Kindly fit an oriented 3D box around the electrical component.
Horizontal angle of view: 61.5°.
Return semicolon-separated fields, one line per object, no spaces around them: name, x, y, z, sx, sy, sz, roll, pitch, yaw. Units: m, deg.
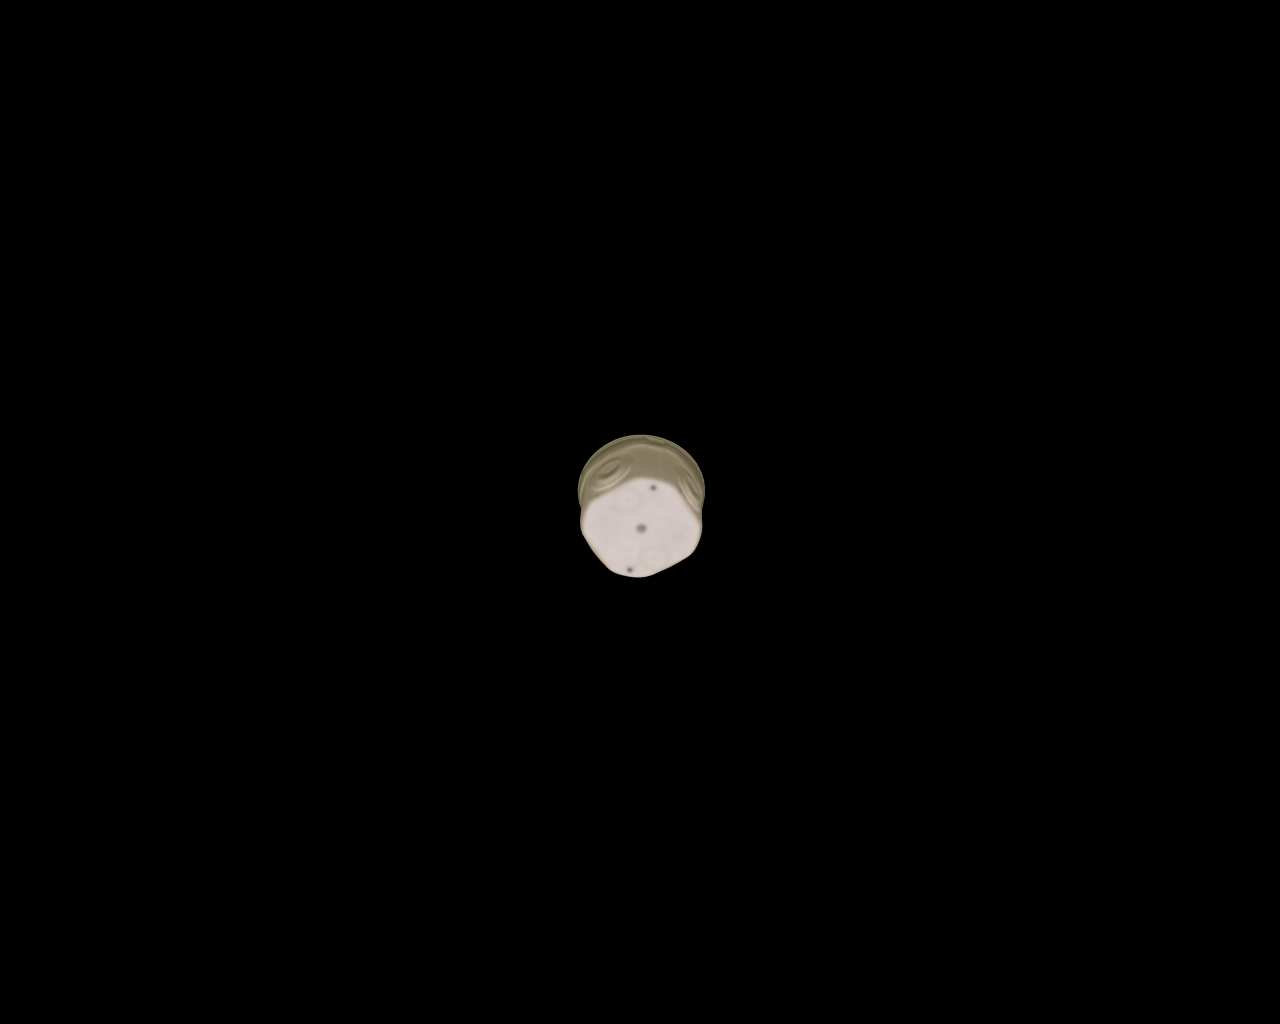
electrical component;0.001;-0.003;0.650;0.080;0.080;0.051;0;32;0
